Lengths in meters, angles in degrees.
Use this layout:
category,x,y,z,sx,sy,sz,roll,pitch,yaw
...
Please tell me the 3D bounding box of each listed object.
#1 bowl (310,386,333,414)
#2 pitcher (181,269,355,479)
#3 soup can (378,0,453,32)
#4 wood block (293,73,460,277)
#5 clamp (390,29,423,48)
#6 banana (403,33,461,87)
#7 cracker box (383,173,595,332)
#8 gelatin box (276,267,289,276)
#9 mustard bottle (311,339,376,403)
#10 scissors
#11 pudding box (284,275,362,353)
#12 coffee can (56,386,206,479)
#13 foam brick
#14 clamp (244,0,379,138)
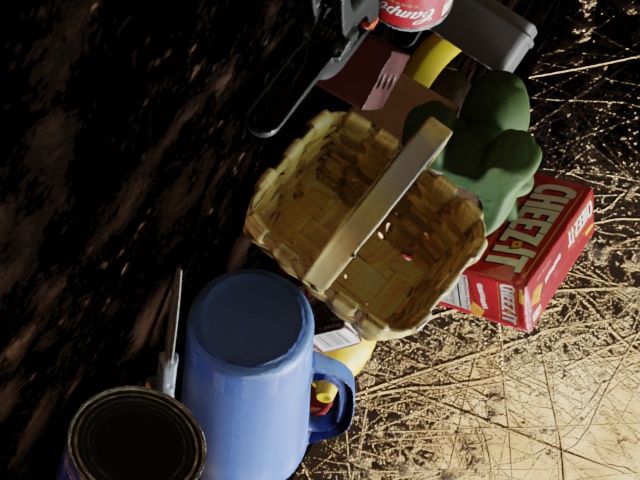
category,x,y,z,sx,sy,sz,roll,pitch,yaw
bowl,-0.039,0.125,1.199,0.055,0.162,0.161,-12,-163,29
pitcher,-0.057,0.131,0.989,0.149,0.145,0.243,-38,158,-26
soup can,0.072,-0.208,0.775,0.068,0.068,0.102,-55,170,-19
wood block,0.042,-0.058,1.056,0.206,0.091,0.090,-56,171,-15
clamp,0.130,-0.276,0.959,0.209,0.036,0.165,-51,169,-38
banana,0.115,-0.166,1.160,0.037,0.069,0.197,-20,-133,67
cracker box,0.155,-0.010,1.116,0.164,0.214,0.072,-50,141,-34
gelatin box,-0.008,0.002,1.185,0.073,0.030,0.089,-61,171,22
mustard bottle,0.023,0.093,1.154,0.096,0.058,0.191,-22,-144,34
scissors,-0.129,0.100,0.877,0.096,0.016,0.202,-135,-133,-62
pudding box,-0.004,0.073,1.107,0.114,0.039,0.090,-15,-133,32
coffee can,-0.153,0.194,0.818,0.102,0.103,0.140,-48,167,-47
foam brick,0.032,-0.139,0.851,0.053,0.051,0.078,-61,171,15
clamp,0.008,-0.147,0.730,0.120,0.039,0.171,-54,180,37
